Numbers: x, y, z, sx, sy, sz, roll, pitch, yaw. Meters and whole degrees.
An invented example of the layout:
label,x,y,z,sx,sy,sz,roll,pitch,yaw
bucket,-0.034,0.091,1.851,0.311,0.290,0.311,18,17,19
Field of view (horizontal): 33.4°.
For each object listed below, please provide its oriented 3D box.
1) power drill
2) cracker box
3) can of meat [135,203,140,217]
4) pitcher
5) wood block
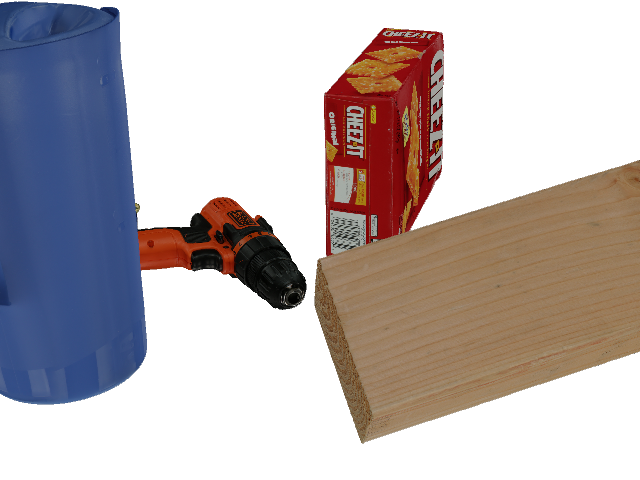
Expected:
label,x,y,z,sx,sy,sz,roll,pitch,yaw
power drill,-0.123,0.022,0.959,0.187,0.057,0.185,-8,26,-25
cracker box,0.066,-0.096,1.023,0.072,0.164,0.213,7,28,17
can of meat,-0.244,0.007,1.148,0.058,0.084,0.101,19,26,41
pitcher,-0.183,-0.019,0.663,0.149,0.243,0.145,-11,25,-14
wood block,0.108,0.033,0.600,0.206,0.091,0.090,-17,-19,-8
